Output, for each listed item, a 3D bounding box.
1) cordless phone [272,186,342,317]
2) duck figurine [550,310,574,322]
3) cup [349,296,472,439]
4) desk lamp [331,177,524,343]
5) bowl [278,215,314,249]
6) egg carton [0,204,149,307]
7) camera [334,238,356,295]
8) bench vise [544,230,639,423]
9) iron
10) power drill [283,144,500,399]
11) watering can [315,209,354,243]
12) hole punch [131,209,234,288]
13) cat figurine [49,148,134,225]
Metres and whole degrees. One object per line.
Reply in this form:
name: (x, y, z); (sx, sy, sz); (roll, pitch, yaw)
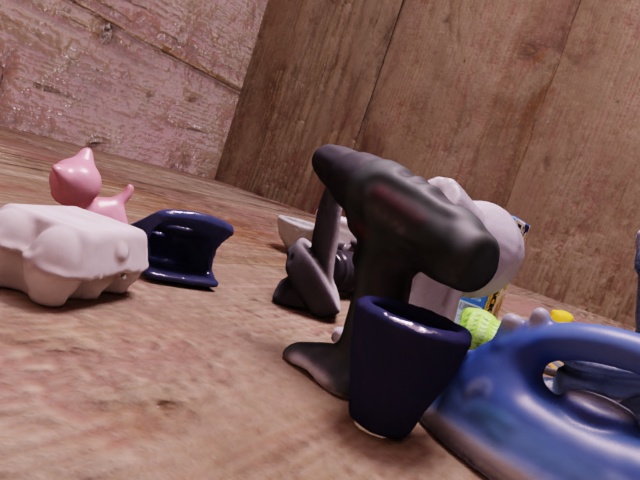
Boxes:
cordless phone: (0.007, 0.003, 0.784); (0.094, 0.185, 0.147); (17, 5, -4)
duck figurine: (0.412, 0.164, 1.011); (0.104, 0.086, 0.077); (18, 5, -2)
cup: (0.068, 0.102, 0.449); (0.118, 0.095, 0.091); (14, 7, -39)
desk lamp: (0.138, 0.042, 0.664); (0.117, 0.213, 0.204); (22, 7, 37)
bowl: (-0.025, 0.002, 1.287); (0.167, 0.075, 0.167); (18, 5, -1)
egg carton: (-0.230, 0.012, 0.528); (0.107, 0.069, 0.150); (19, 5, 10)
camera: (0.044, 0.041, 0.973); (0.142, 0.101, 0.137); (22, 7, 40)
bench vise: (0.331, 0.113, 0.540); (0.207, 0.220, 0.122); (18, 5, 7)
iron: (0.194, 0.122, 0.416); (0.257, 0.141, 0.119); (22, 7, 38)
power drill: (0.042, 0.027, 0.523); (0.076, 0.208, 0.228); (13, 7, -44)
watering can: (0.046, -0.022, 1.127); (0.172, 0.194, 0.101); (21, 6, 30)
hole punch: (-0.176, 0.001, 0.703); (0.109, 0.091, 0.100); (13, 7, -40)
cat figurine: (-0.305, -0.060, 0.759); (0.067, 0.118, 0.128); (22, 7, 41)
